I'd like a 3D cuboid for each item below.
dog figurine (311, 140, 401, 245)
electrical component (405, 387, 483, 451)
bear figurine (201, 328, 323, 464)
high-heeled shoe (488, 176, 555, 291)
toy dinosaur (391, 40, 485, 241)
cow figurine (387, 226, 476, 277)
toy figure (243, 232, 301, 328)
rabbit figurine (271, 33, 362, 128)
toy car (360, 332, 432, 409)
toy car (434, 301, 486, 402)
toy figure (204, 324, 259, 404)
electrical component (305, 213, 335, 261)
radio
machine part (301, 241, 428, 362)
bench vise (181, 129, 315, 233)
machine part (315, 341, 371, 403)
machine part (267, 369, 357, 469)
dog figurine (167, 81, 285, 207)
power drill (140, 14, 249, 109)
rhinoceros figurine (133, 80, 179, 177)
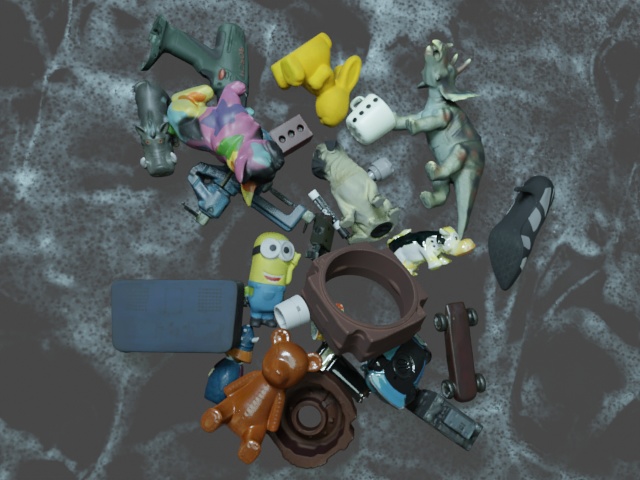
[{"bbox_3d":[0.069,-0.099,1.085,0.121,0.172,0.191,-28,56,2],"label":"dog figurine"},{"bbox_3d":[0.240,0.341,1.029,0.115,0.134,0.058,35,79,-7],"label":"electrical component"},{"bbox_3d":[-0.093,0.260,0.928,0.120,0.132,0.196,40,99,4],"label":"bear figurine"},{"bbox_3d":[0.443,-0.016,1.157,0.145,0.086,0.248,0,102,-40],"label":"high-heeled shoe"},{"bbox_3d":[0.276,-0.197,1.116,0.192,0.131,0.404,-22,94,-11],"label":"toy dinosaur"},{"bbox_3d":[0.217,0.012,1.063,0.167,0.068,0.098,-24,79,27],"label":"cow figurine"},{"bbox_3d":[-0.103,0.074,1.029,0.082,0.089,0.180,9,91,-47],"label":"toy figure"},{"bbox_3d":[0.004,-0.318,1.095,0.162,0.122,0.173,-36,104,-21],"label":"rabbit figurine"},{"bbox_3d":[0.137,0.244,1.036,0.109,0.103,0.162,45,52,-9],"label":"toy car"},{"bbox_3d":[0.281,0.226,1.091,0.089,0.053,0.202,-8,89,-15],"label":"toy car"},{"bbox_3d":[-0.165,0.232,1.011,0.064,0.058,0.154,29,75,-11],"label":"toy figure"},{"bbox_3d":[-0.002,-0.005,1.053,0.045,0.078,0.102,6,80,22],"label":"electrical component"},{"bbox_3d":[-0.256,0.136,0.974,0.230,0.073,0.131,-1,84,5],"label":"radio"},{"bbox_3d":[0.082,0.107,0.998,0.201,0.087,0.201,-17,55,-31],"label":"machine part"},{"bbox_3d":[-0.125,-0.088,1.023,0.241,0.129,0.223,35,74,5],"label":"bench vise"},{"bbox_3d":[0.041,0.262,1.054,0.139,0.039,0.084,38,71,-2],"label":"machine part"},{"bbox_3d":[-0.018,0.327,1.004,0.179,0.056,0.179,0,90,8],"label":"machine part"},{"bbox_3d":[-0.164,-0.161,0.930,0.192,0.108,0.219,-11,60,-4],"label":"dog figurine"},{"bbox_3d":[-0.230,-0.327,1.033,0.207,0.086,0.232,13,76,-25],"label":"power drill"},{"bbox_3d":[-0.306,-0.207,1.013,0.073,0.112,0.190,-8,76,-13],"label":"rhinoceros figurine"}]
